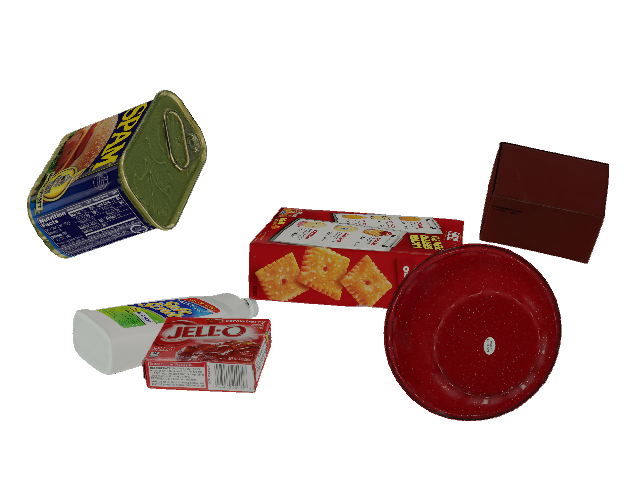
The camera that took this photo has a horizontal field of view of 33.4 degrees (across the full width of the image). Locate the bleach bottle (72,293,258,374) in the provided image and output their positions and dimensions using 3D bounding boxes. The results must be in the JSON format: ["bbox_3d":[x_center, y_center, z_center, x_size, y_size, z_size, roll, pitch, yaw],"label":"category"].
[{"bbox_3d":[-0.195,0.111,1.425,0.250,0.068,0.103,-12,27,-39],"label":"bleach bottle"}]

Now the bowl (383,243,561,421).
[{"bbox_3d":[0.138,0.085,0.927,0.162,0.162,0.055,0,6,-5],"label":"bowl"}]

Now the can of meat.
[{"bbox_3d":[-0.131,-0.041,0.685,0.084,0.057,0.102,-17,34,26],"label":"can of meat"}]

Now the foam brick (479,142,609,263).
[{"bbox_3d":[0.154,-0.026,0.736,0.078,0.051,0.053,13,-37,6],"label":"foam brick"}]

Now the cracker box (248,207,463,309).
[{"bbox_3d":[0.043,0.020,1.149,0.214,0.072,0.164,5,15,9],"label":"cracker box"}]

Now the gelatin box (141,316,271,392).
[{"bbox_3d":[-0.089,0.089,0.847,0.089,0.030,0.073,1,23,8],"label":"gelatin box"}]
